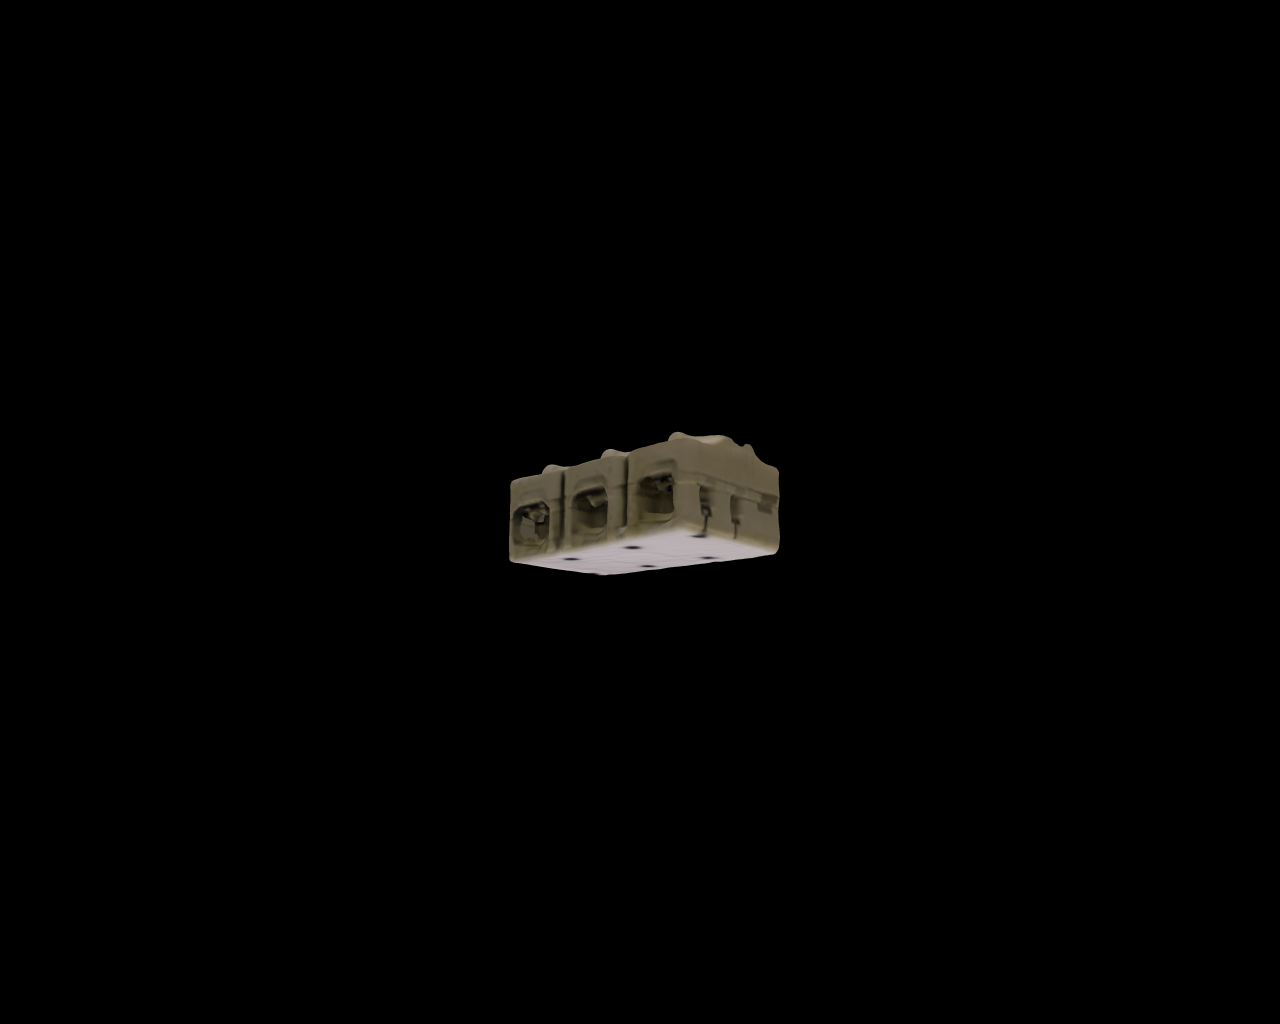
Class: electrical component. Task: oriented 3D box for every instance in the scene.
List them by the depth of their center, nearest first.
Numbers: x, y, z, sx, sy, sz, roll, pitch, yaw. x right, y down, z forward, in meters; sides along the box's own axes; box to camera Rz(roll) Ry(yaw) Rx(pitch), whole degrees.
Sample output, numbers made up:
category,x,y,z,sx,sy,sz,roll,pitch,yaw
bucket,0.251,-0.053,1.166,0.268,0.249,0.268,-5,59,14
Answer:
category,x,y,z,sx,sy,sz,roll,pitch,yaw
electrical component,0.001,-0.003,0.650,0.150,0.062,0.089,-11,-16,42
